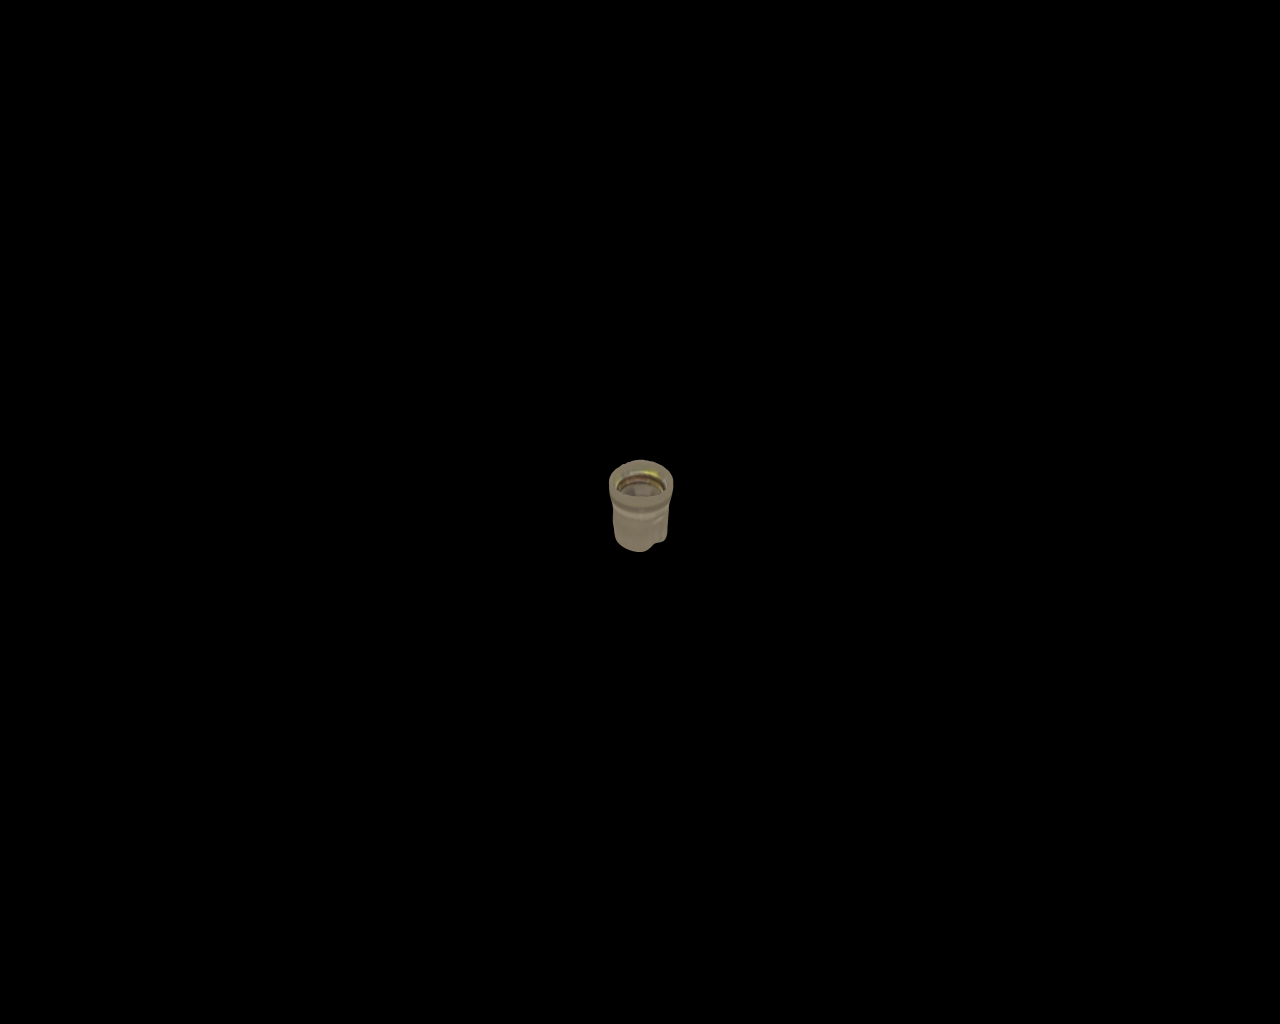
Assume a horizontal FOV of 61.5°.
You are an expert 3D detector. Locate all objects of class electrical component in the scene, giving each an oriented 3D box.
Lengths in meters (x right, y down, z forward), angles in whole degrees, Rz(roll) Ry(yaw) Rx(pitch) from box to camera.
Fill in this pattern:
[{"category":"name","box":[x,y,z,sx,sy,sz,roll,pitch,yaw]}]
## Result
[{"category":"electrical component","box":[0.001,-0.003,0.650,0.040,0.046,0.040,0,38,0]}]
